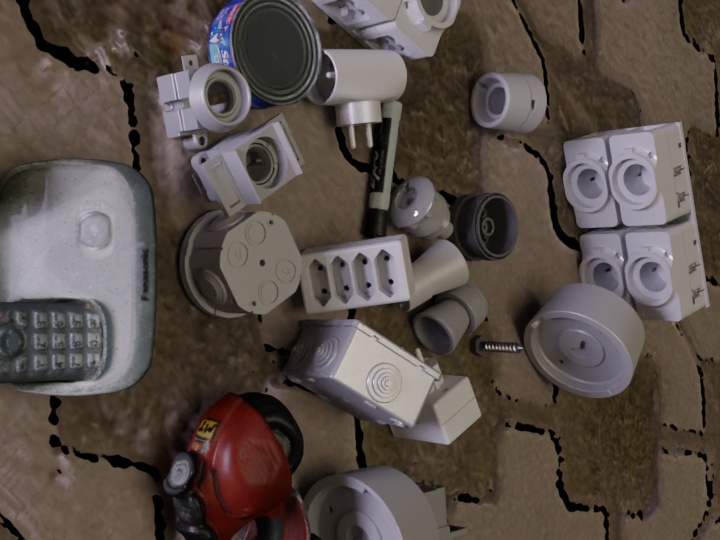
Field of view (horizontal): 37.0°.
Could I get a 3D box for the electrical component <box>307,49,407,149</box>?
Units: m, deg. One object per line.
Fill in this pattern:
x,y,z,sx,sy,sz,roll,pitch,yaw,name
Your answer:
-0.003,-0.137,0.863,0.077,0.044,0.079,-10,96,-42,electrical component

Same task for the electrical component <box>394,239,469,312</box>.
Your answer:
0.054,0.007,0.912,0.065,0.044,0.044,-30,109,-25,electrical component

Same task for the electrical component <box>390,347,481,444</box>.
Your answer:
0.053,0.098,0.897,0.047,0.066,0.076,-34,112,-37,electrical component

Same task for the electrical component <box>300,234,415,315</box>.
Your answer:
0.000,0.000,0.851,0.075,0.083,0.047,-48,129,-77,electrical component

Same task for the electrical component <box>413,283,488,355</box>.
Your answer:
0.079,0.041,0.936,0.055,0.045,0.045,-40,115,-36,electrical component

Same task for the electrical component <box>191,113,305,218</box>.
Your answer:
-0.084,-0.075,0.776,0.081,0.064,0.042,-40,114,-36,electrical component

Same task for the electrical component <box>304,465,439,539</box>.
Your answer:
0.012,0.204,0.834,0.060,0.108,0.108,-11,97,-48,electrical component

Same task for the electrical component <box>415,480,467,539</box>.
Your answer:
0.048,0.213,0.907,0.081,0.042,0.063,-3,90,-43,electrical component

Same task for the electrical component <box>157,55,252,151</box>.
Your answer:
-0.109,-0.119,0.758,0.048,0.055,0.066,-16,100,-41,electrical component

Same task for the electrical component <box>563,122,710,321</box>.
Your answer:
0.272,-0.045,1.071,0.060,0.105,0.186,-21,103,-41,electrical component

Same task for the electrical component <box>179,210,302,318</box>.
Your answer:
-0.086,-0.005,0.781,0.080,0.051,0.080,0,89,-42,electrical component

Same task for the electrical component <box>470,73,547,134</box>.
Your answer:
0.134,-0.153,0.983,0.047,0.055,0.055,-2,91,-39,electrical component

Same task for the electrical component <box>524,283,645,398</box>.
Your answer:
0.218,0.062,1.023,0.060,0.108,0.108,-51,121,-38,electrical component

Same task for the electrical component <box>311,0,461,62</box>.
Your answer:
0.010,-0.245,0.864,0.150,0.062,0.089,34,67,-37,electrical component

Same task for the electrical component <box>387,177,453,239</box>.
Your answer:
0.056,-0.047,0.918,0.062,0.048,0.048,36,66,-44,electrical component

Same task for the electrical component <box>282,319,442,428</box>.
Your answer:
-0.001,0.080,0.825,0.100,0.100,0.048,34,72,-24,electrical component
